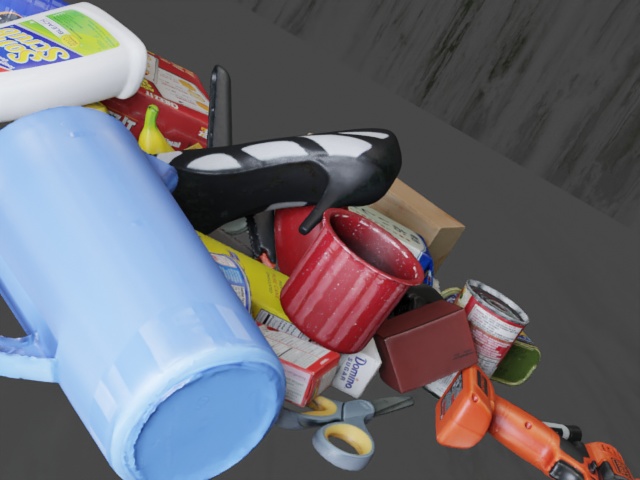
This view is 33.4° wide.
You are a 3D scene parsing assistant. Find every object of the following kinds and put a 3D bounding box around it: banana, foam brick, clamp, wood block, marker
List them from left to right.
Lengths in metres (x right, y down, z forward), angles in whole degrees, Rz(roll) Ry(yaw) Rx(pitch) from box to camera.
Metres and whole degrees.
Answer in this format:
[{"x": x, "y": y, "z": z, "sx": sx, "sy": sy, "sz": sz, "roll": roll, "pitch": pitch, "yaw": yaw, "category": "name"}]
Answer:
[{"x": -0.129, "y": -0.076, "z": 1.103, "sx": 0.037, "sy": 0.070, "sz": 0.197, "roll": 52, "pitch": 14, "yaw": 29, "category": "banana"}, {"x": -0.115, "y": -0.051, "z": 0.992, "sx": 0.164, "sy": 0.036, "sz": 0.210, "roll": -24, "pitch": 81, "yaw": -25, "category": "clamp"}, {"x": 0.059, "y": -0.037, "z": 1.302, "sx": 0.206, "sy": 0.090, "sz": 0.090, "roll": 37, "pitch": 16, "yaw": 21, "category": "wood block"}, {"x": 0.080, "y": 0.060, "z": 1.038, "sx": 0.039, "sy": 0.120, "sz": 0.171, "roll": -14, "pitch": -21, "yaw": 36, "category": "clamp"}, {"x": 0.088, "y": 0.091, "z": 0.921, "sx": 0.078, "sy": 0.053, "sz": 0.051, "roll": -19, "pitch": 11, "yaw": -14, "category": "foam brick"}, {"x": 0.217, "y": 0.184, "z": 1.025, "sx": 0.120, "sy": 0.020, "sz": 0.020, "roll": 16, "pitch": 21, "yaw": -45, "category": "marker"}]

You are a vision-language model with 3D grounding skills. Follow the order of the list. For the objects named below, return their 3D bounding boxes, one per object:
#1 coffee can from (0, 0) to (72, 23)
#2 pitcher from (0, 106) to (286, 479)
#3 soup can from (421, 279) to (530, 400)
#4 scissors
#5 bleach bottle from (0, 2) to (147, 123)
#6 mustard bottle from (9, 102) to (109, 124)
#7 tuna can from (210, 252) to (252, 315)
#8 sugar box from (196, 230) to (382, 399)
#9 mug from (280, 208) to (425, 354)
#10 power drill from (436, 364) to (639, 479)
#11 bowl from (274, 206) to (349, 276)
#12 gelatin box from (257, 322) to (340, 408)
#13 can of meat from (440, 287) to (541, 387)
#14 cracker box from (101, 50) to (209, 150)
[{"x": -0.325, "y": -0.223, "z": 1.126, "sx": 0.140, "sy": 0.103, "sz": 0.103, "roll": 24, "pitch": 16, "yaw": -27, "category": "coffee can"}, {"x": -0.132, "y": 0.036, "z": 0.648, "sx": 0.144, "sy": 0.149, "sz": 0.243, "roll": 37, "pitch": 9, "yaw": -49, "category": "pitcher"}, {"x": 0.138, "y": 0.097, "z": 0.989, "sx": 0.068, "sy": 0.102, "sz": 0.068, "roll": 29, "pitch": 15, "yaw": -9, "category": "soup can"}, {"x": 0.038, "y": 0.142, "z": 0.812, "sx": 0.201, "sy": 0.016, "sz": 0.096, "roll": 14, "pitch": 20, "yaw": -46, "category": "scissors"}, {"x": -0.272, "y": -0.141, "z": 0.929, "sx": 0.103, "sy": 0.068, "sz": 0.250, "roll": 39, "pitch": 39, "yaw": 16, "category": "bleach bottle"}, {"x": -0.262, "y": -0.129, "z": 1.026, "sx": 0.192, "sy": 0.058, "sz": 0.096, "roll": 34, "pitch": 21, "yaw": 11, "category": "mustard bottle"}, {"x": -0.087, "y": 0.049, "z": 0.738, "sx": 0.033, "sy": 0.086, "sz": 0.086, "roll": 14, "pitch": 23, "yaw": -43, "category": "tuna can"}, {"x": -0.038, "y": 0.059, "z": 0.880, "sx": 0.176, "sy": 0.048, "sz": 0.093, "roll": 25, "pitch": 17, "yaw": -17, "category": "sugar box"}, {"x": 0.025, "y": 0.032, "z": 0.847, "sx": 0.093, "sy": 0.082, "sz": 0.117, "roll": 37, "pitch": 21, "yaw": 7, "category": "mug"}, {"x": 0.187, "y": 0.186, "z": 0.890, "sx": 0.187, "sy": 0.057, "sz": 0.184, "roll": 33, "pitch": 11, "yaw": -2, "category": "power drill"}, {"x": -0.007, "y": 0.001, "z": 1.006, "sx": 0.055, "sy": 0.162, "sz": 0.162, "roll": -5, "pitch": 11, "yaw": 10, "category": "bowl"}, {"x": -0.038, "y": 0.088, "z": 0.782, "sx": 0.089, "sy": 0.030, "sz": 0.073, "roll": 20, "pitch": 9, "yaw": 13, "category": "gelatin box"}, {"x": 0.174, "y": 0.104, "z": 1.132, "sx": 0.101, "sy": 0.057, "sz": 0.084, "roll": 20, "pitch": 21, "yaw": -34, "category": "can of meat"}, {"x": -0.210, "y": -0.165, "z": 1.226, "sx": 0.164, "sy": 0.072, "sz": 0.214, "roll": 23, "pitch": 17, "yaw": -25, "category": "cracker box"}]
